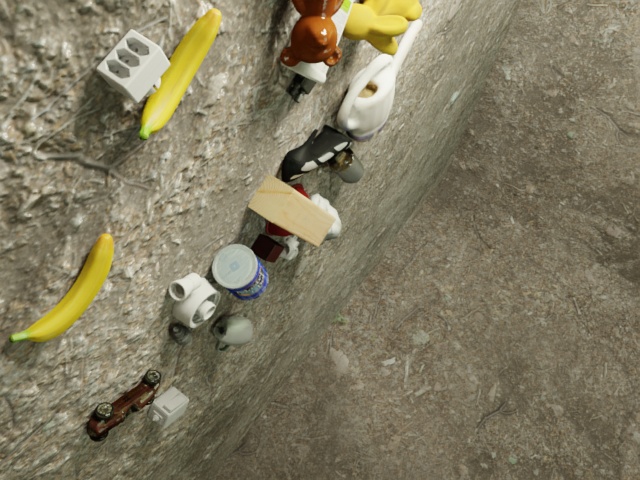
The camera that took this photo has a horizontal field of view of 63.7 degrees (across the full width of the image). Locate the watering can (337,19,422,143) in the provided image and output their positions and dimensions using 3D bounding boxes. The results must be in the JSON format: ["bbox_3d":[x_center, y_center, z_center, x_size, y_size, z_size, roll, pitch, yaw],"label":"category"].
[{"bbox_3d":[0.153,-0.389,1.312,0.352,0.105,0.220,-50,164,-21],"label":"watering can"}]

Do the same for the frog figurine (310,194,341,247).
[{"bbox_3d":[0.005,-0.074,1.480,0.141,0.123,0.155,-89,-177,-48],"label":"frog figurine"}]
